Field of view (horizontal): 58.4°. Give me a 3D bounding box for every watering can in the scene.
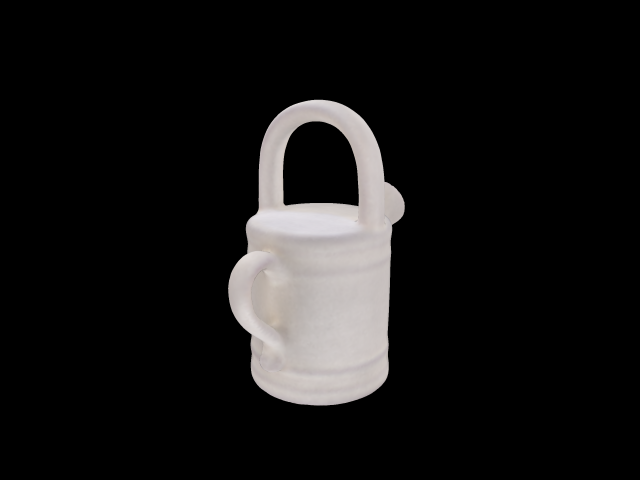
[{"bbox_3d":[0.002,0.001,0.401,0.100,0.194,0.173,4,17,13],"label":"watering can"}]
